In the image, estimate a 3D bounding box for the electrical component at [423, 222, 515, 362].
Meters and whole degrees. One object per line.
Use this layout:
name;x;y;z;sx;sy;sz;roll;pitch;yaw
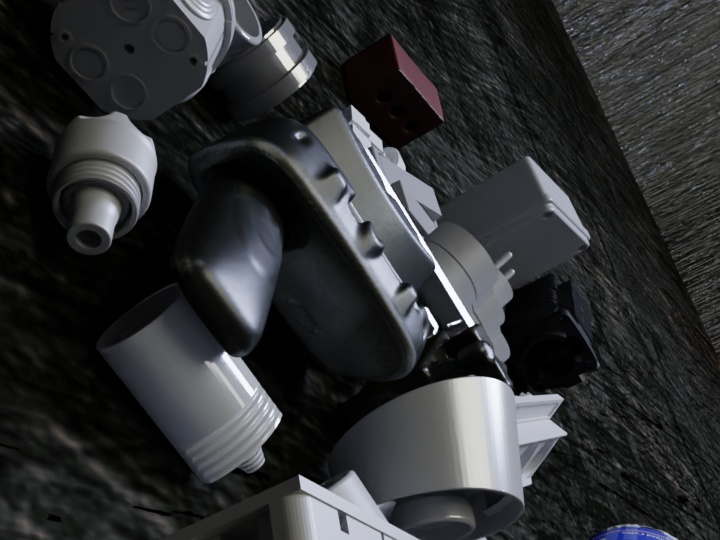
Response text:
electrical component;0.077;0.017;0.718;0.052;0.074;0.138;37;-21;35

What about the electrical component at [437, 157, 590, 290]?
electrical component;0.127;-0.033;0.927;0.109;0.109;0.056;30;34;-56

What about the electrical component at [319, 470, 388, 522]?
electrical component;-0.013;0.119;0.463;0.047;0.055;0.055;59;19;4

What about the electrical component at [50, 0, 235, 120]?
electrical component;-0.103;-0.115;0.511;0.080;0.080;0.051;52;27;-27

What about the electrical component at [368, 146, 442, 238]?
electrical component;0.012;-0.036;0.715;0.096;0.061;0.061;35;33;-52

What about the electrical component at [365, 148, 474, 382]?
electrical component;0.000;0.000;0.631;0.121;0.079;0.063;58;42;-12

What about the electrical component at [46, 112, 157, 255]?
electrical component;-0.107;-0.033;0.443;0.043;0.043;0.062;47;26;-36

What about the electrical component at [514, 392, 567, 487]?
electrical component;0.079;0.105;0.682;0.063;0.078;0.121;38;10;23

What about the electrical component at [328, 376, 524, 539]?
electrical component;0.034;0.100;0.536;0.099;0.099;0.064;38;37;-49

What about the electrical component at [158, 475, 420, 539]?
electrical component;-0.007;0.145;0.366;0.186;0.105;0.060;40;29;-46

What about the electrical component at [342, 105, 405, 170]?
electrical component;-0.001;-0.077;0.762;0.055;0.048;0.066;40;28;-31

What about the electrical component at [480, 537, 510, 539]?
electrical component;0.057;0.171;0.584;0.063;0.042;0.081;53;20;-14

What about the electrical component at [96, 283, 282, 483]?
electrical component;-0.065;0.050;0.438;0.081;0.043;0.043;56;21;-17

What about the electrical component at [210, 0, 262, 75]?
electrical component;-0.089;-0.132;0.599;0.045;0.055;0.045;50;23;-30
